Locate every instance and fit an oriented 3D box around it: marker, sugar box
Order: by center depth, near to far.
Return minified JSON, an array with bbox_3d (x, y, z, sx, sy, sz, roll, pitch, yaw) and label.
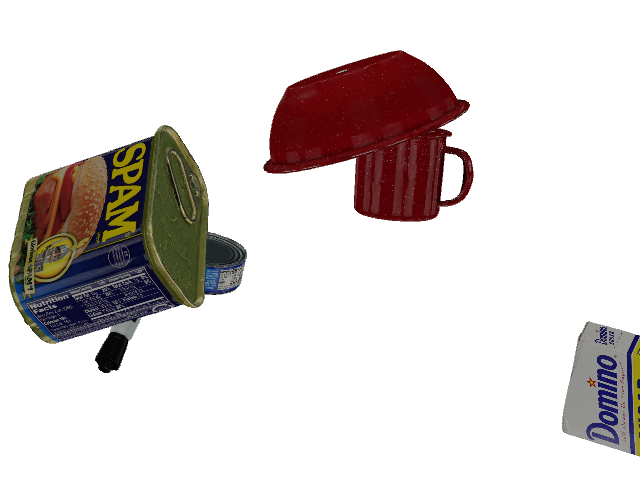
[{"bbox_3d":[-0.139,0.047,0.804,0.020,0.121,0.020,14,-35,10],"label":"marker"},{"bbox_3d":[0.289,0.135,0.859,0.176,0.093,0.048,13,25,20],"label":"sugar box"}]

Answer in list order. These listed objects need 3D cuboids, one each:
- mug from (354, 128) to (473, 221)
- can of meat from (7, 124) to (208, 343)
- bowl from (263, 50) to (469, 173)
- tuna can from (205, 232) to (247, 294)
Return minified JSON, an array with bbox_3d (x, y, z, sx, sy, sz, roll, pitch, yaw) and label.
[{"bbox_3d":[0.085,-0.063,0.997,0.117,0.081,0.093,8,12,18],"label":"mug"},{"bbox_3d":[-0.108,-0.002,0.552,0.084,0.102,0.057,-17,-47,14],"label":"can of meat"},{"bbox_3d":[0.026,-0.102,0.797,0.162,0.055,0.162,-18,12,4],"label":"bowl"},{"bbox_3d":[-0.117,0.021,1.055,0.086,0.034,0.086,11,20,-4],"label":"tuna can"}]
